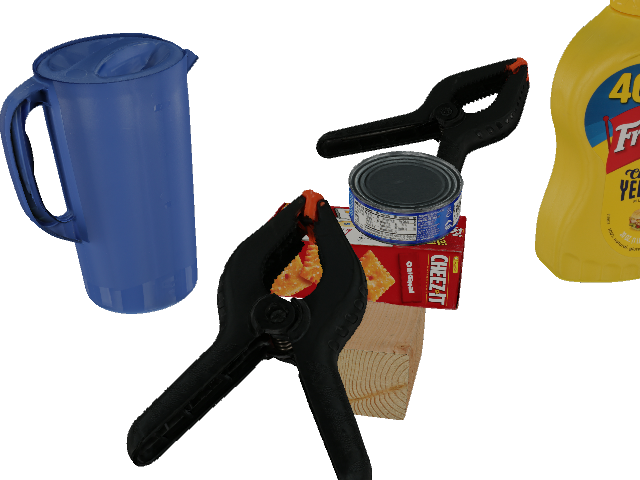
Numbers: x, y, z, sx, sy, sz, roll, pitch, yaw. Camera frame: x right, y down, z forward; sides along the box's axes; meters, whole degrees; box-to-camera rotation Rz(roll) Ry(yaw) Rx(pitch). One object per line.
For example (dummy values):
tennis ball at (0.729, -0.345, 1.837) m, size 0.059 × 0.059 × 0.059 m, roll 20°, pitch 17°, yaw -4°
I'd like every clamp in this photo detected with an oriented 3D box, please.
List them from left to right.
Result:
clamp at (-0.012, 0.053, 0.543) m, size 0.120 × 0.171 × 0.039 m, roll 19°, pitch -27°, yaw 11°
clamp at (0.122, -0.098, 0.987) m, size 0.209 × 0.036 × 0.165 m, roll -32°, pitch 48°, yaw -13°

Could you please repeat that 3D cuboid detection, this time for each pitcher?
pitcher at (-0.185, -0.055, 0.969) m, size 0.149 × 0.243 × 0.145 m, roll 1°, pitch 28°, yaw 7°

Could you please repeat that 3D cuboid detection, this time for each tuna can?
tuna can at (0.064, -0.032, 0.806) m, size 0.086 × 0.034 × 0.086 m, roll -1°, pitch 34°, yaw 0°

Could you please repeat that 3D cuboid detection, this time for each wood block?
wood block at (0.082, 0.147, 1.402) m, size 0.091 × 0.090 × 0.206 m, roll 6°, pitch 18°, yaw 10°

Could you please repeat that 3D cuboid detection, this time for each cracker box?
cracker box at (0.046, 0.015, 1.148) m, size 0.214 × 0.072 × 0.164 m, roll 5°, pitch 15°, yaw 8°

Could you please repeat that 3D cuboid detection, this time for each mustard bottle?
mustard bottle at (0.178, -0.072, 0.609) m, size 0.096 × 0.192 × 0.058 m, roll -7°, pitch 28°, yaw -12°
